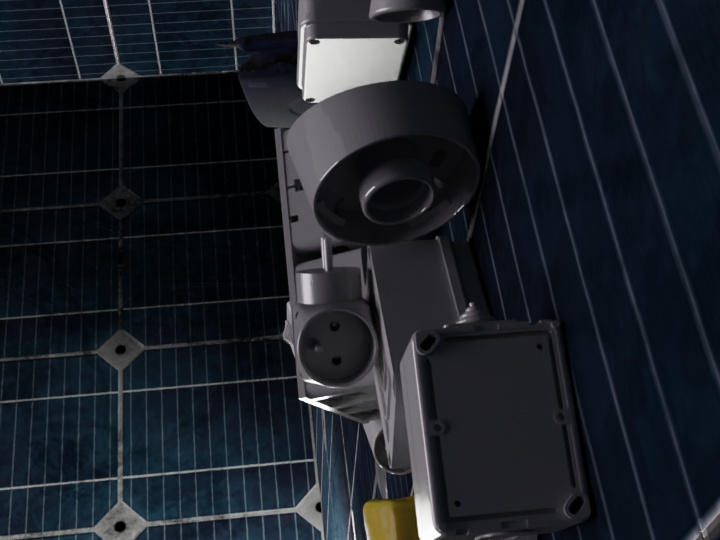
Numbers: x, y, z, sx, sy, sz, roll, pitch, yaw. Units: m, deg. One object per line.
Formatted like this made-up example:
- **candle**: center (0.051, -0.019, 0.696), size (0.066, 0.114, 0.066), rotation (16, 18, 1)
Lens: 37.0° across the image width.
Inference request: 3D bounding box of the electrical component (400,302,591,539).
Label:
- **electrical component**: center (0.052, 0.062, 0.447), size (0.061, 0.062, 0.096), rotation (102, 162, -71)

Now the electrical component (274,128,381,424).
- **electrical component**: center (0.000, 0.000, 0.728), size (0.105, 0.060, 0.186), rotation (36, -136, -62)

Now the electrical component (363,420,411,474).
- **electrical component**: center (0.026, 0.109, 0.842), size (0.077, 0.043, 0.079), rotation (-121, 27, -78)

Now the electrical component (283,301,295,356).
- **electrical component**: center (-0.025, 0.056, 1.051), size (0.099, 0.100, 0.048), rotation (97, 154, -63)

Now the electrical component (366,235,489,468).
- **electrical component**: center (0.039, 0.044, 0.591), size (0.113, 0.057, 0.078), rotation (-100, 8, -45)

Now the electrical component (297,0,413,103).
- **electrical component**: center (-0.007, -0.170, 0.783), size (0.113, 0.078, 0.057), rotation (106, 162, -74)

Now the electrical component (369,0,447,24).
- **electrical component**: center (0.026, -0.173, 0.617), size (0.045, 0.045, 0.055), rotation (-156, 62, -84)

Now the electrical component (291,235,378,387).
- **electrical component**: center (-0.017, 0.020, 0.605), size (0.077, 0.043, 0.079), rotation (-142, 48, -82)

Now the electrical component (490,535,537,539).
- **electrical component**: center (0.059, 0.100, 0.514), size (0.063, 0.042, 0.081), rotation (-99, 6, -68)

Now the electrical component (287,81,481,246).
- **electrical component**: center (0.013, -0.060, 0.572), size (0.099, 0.099, 0.064), rotation (94, 164, -55)
